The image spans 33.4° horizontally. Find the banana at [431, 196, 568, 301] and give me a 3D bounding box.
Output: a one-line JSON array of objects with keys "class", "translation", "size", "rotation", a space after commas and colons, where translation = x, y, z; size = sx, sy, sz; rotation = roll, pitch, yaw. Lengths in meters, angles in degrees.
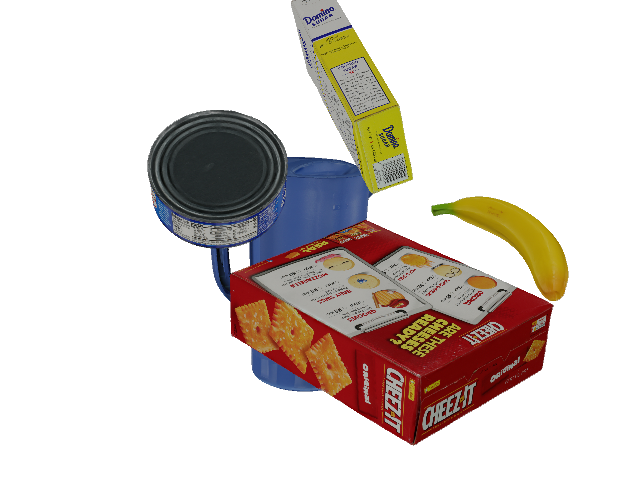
[{"class": "banana", "translation": [0.195, 0.000, 1.072], "size": [0.069, 0.037, 0.198], "rotation": [-34, 38, -13]}]

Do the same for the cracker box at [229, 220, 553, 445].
[{"class": "cracker box", "translation": [0.054, 0.067, 0.879], "size": [0.163, 0.072, 0.214], "rotation": [-21, 34, -38]}]

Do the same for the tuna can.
[{"class": "tuna can", "translation": [-0.063, -0.038, 0.662], "size": [0.086, 0.086, 0.034], "rotation": [0, -33, -3]}]

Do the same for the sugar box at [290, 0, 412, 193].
[{"class": "sugar box", "translation": [0.027, -0.134, 0.937], "size": [0.048, 0.176, 0.093], "rotation": [-19, -40, -3]}]

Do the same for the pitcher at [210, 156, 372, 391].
[{"class": "pitcher", "translation": [-0.027, 0.034, 1.147], "size": [0.149, 0.243, 0.144], "rotation": [8, 14, 22]}]
